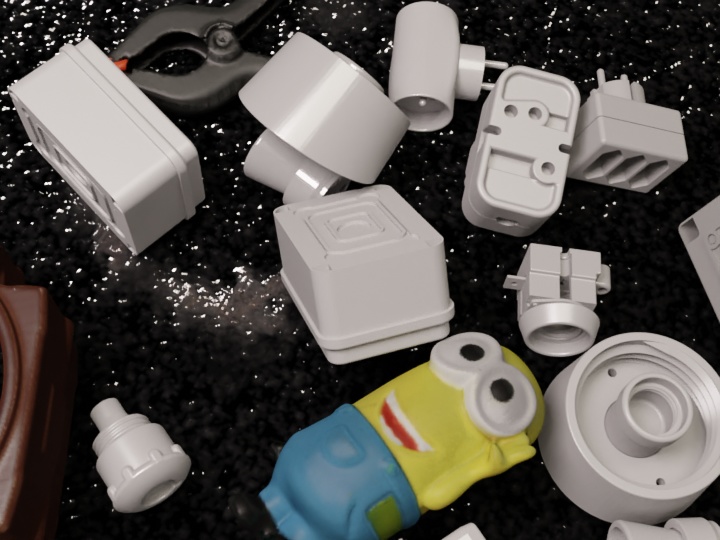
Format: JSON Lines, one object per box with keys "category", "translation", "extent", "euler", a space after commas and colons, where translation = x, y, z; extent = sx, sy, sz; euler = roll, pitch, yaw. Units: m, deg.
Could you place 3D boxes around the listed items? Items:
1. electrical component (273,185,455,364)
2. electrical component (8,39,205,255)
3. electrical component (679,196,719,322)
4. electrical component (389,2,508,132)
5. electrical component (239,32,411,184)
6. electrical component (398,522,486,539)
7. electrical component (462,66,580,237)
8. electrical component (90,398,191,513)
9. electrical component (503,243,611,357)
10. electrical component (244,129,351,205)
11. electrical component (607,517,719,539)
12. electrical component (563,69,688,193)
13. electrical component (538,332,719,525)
{"category": "electrical component", "translation": [0.000, 0.000, 0.619], "extent": [0.078, 0.057, 0.113], "euler": [-13, 25, -12]}
{"category": "electrical component", "translation": [-0.152, -0.075, 0.658], "extent": [0.057, 0.078, 0.113], "euler": [-40, 75, -18]}
{"category": "electrical component", "translation": [0.264, -0.007, 0.647], "extent": [0.056, 0.109, 0.108], "euler": [-2, 63, -33]}
{"category": "electrical component", "translation": [0.061, -0.134, 0.726], "extent": [0.079, 0.044, 0.077], "euler": [7, 64, -3]}
{"category": "electrical component", "translation": [-0.020, -0.097, 0.661], "extent": [0.099, 0.099, 0.064], "euler": [39, 92, 12]}
{"category": "electrical component", "translation": [0.055, 0.178, 0.568], "extent": [0.061, 0.061, 0.096], "euler": [-29, 71, -18]}
{"category": "electrical component", "translation": [0.101, -0.073, 0.688], "extent": [0.054, 0.059, 0.095], "euler": [14, 75, -3]}
{"category": "electrical component", "translation": [-0.127, 0.100, 0.598], "extent": [0.048, 0.048, 0.062], "euler": [-31, 65, -18]}
{"category": "electrical component", "translation": [0.122, 0.019, 0.660], "extent": [0.066, 0.048, 0.055], "euler": [8, 57, -3]}
{"category": "electrical component", "translation": [-0.039, -0.062, 0.682], "extent": [0.055, 0.045, 0.045], "euler": [38, 67, 11]}
{"category": "electrical component", "translation": [0.171, 0.161, 0.598], "extent": [0.055, 0.045, 0.045], "euler": [0, 65, -7]}
{"category": "electrical component", "translation": [0.171, -0.099, 0.711], "extent": [0.066, 0.047, 0.076], "euler": [9, 63, -20]}
{"category": "electrical component", "translation": [0.163, 0.088, 0.623], "extent": [0.108, 0.060, 0.108], "euler": [2, 65, -5]}
